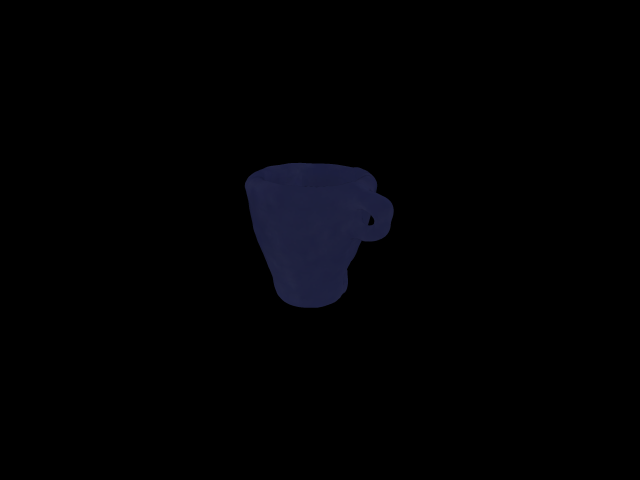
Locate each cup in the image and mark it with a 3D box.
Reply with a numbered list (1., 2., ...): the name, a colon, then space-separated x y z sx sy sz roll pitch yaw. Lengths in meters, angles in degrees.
1. cup: 0.004 0.001 0.400 0.092 0.095 0.117 -17 26 -41
